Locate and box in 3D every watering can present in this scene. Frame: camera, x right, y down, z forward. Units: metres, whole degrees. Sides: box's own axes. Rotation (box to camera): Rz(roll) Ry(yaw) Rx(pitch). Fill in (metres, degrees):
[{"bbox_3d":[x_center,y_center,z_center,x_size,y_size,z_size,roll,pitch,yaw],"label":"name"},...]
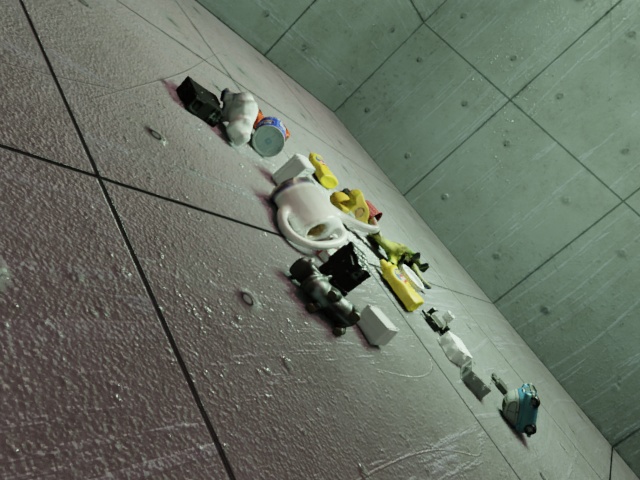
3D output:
[{"bbox_3d":[0.004,-0.070,1.399,0.349,0.102,0.227,-10,57,-47],"label":"watering can"}]

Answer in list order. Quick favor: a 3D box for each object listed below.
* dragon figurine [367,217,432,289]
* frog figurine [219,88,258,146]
[{"bbox_3d":[0.279,0.042,1.931,0.247,0.122,0.403,51,3,41],"label":"dragon figurine"},{"bbox_3d":[-0.224,-0.349,1.498,0.123,0.135,0.162,1,45,-47],"label":"frog figurine"}]
